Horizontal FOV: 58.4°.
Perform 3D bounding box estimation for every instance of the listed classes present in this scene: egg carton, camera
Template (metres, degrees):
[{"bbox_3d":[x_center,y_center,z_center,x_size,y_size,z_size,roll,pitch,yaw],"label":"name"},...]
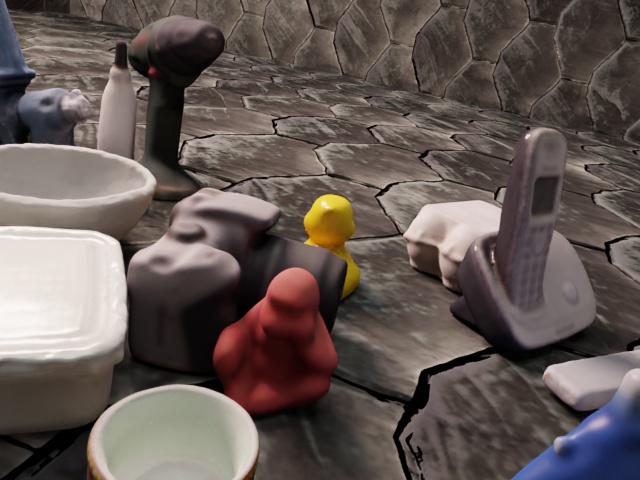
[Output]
[{"bbox_3d":[0.169,0.004,0.627,0.151,0.069,0.107,-8,28,-39],"label":"egg carton"},{"bbox_3d":[-0.051,0.025,0.426,0.136,0.101,0.143,13,22,6],"label":"camera"}]

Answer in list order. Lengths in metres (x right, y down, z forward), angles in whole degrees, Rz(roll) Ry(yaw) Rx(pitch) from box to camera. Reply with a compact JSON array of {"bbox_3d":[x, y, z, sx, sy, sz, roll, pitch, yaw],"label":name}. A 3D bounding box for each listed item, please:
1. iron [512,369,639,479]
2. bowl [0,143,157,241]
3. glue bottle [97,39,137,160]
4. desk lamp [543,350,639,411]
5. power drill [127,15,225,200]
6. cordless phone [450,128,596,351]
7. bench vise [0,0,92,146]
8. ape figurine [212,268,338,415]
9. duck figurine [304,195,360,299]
[{"bbox_3d":[0.215,0.113,0.283,0.258,0.141,0.118,9,22,-5],"label":"iron"},{"bbox_3d":[-0.234,-0.028,0.507,0.167,0.075,0.167,9,22,-4],"label":"bowl"},{"bbox_3d":[-0.222,-0.131,0.634,0.037,0.173,0.078,5,23,-14],"label":"glue bottle"},{"bbox_3d":[0.297,0.038,0.408,0.204,0.213,0.117,-1,25,-28],"label":"desk lamp"},{"bbox_3d":[-0.175,-0.160,0.679,0.076,0.208,0.228,-4,26,-33],"label":"power drill"},{"bbox_3d":[0.199,-0.004,0.503,0.148,0.185,0.093,-9,29,-40],"label":"cordless phone"},{"bbox_3d":[-0.363,-0.201,0.676,0.207,0.220,0.121,8,22,-6],"label":"bench vise"},{"bbox_3d":[-0.024,0.061,0.364,0.077,0.092,0.076,17,23,15],"label":"ape figurine"},{"bbox_3d":[0.005,0.002,0.531,0.077,0.086,0.104,13,22,6],"label":"duck figurine"}]
